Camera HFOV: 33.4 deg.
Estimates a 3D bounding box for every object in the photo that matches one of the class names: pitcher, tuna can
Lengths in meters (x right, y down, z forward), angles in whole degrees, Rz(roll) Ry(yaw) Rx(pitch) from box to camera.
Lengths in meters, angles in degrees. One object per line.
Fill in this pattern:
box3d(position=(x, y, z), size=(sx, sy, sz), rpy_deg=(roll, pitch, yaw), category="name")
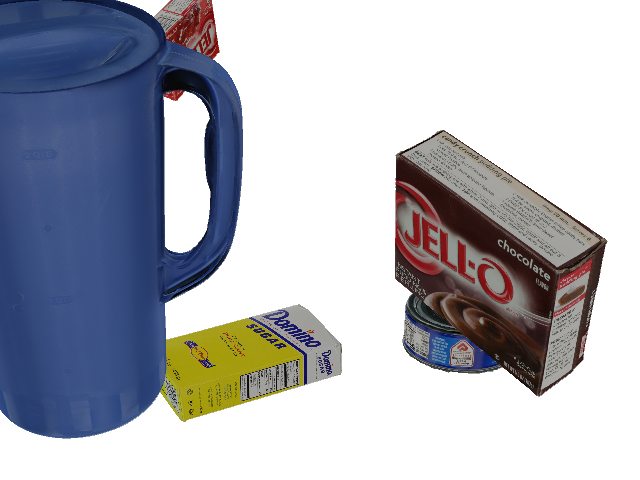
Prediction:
box3d(position=(-0.138, -0.008, 0.610), size=(0.144, 0.243, 0.149), rpy_deg=(-28, 43, -36), category="pitcher")
box3d(position=(0.105, 0.063, 0.794), size=(0.086, 0.034, 0.086), rpy_deg=(1, 24, -1), category="tuna can")

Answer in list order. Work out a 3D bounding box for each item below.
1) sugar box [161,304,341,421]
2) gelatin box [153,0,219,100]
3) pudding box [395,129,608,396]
box3d(position=(-0.076, 0.119, 1.075), size=(0.176, 0.048, 0.093), rpy_deg=(-16, 32, -24), category="sugar box")
box3d(position=(-0.131, -0.188, 1.012), size=(0.030, 0.073, 0.089), rpy_deg=(16, 47, 20), category="gelatin box")
box3d(position=(0.085, 0.010, 0.538), size=(0.039, 0.090, 0.114), rpy_deg=(-33, 51, -26), category="pudding box")
